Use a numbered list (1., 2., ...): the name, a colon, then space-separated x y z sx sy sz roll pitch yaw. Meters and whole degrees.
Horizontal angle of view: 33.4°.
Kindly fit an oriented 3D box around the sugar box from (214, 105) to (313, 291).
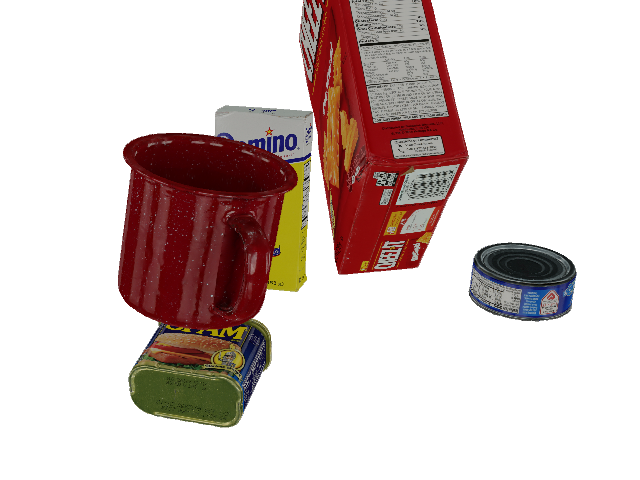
1. sugar box: -0.059 -0.042 1.057 0.093 0.176 0.048 5 16 10

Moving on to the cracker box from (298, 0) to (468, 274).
1. cracker box: 0.035 -0.106 0.760 0.072 0.214 0.164 -6 -25 -9

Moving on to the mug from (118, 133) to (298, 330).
1. mug: -0.058 0.000 0.567 0.093 0.081 0.117 -4 26 -33

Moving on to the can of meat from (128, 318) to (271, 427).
1. can of meat: -0.101 0.106 0.894 0.102 0.057 0.083 7 30 11

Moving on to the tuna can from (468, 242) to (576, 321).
1. tuna can: 0.167 0.033 0.883 0.086 0.034 0.086 3 23 -1
